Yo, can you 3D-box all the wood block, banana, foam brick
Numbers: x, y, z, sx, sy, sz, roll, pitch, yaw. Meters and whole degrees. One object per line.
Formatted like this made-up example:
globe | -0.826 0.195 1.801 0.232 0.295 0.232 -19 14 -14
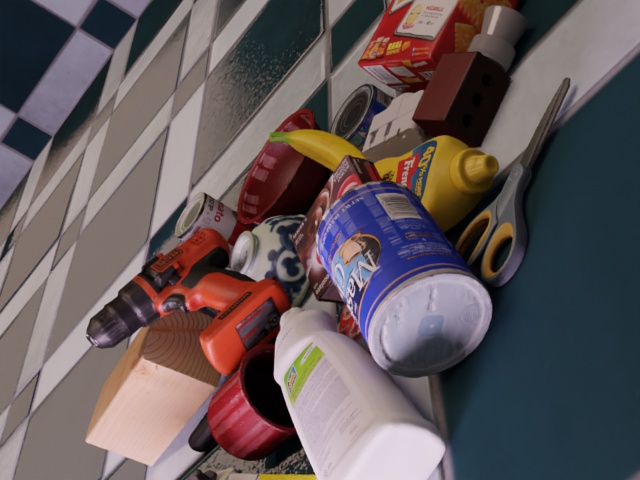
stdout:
wood block | -0.189 0.168 1.236 0.206 0.090 0.090 -52 19 44
banana | 0.023 -0.078 1.168 0.069 0.037 0.198 -26 39 -24
foam brick | 0.134 -0.134 1.020 0.051 0.053 0.078 13 75 55

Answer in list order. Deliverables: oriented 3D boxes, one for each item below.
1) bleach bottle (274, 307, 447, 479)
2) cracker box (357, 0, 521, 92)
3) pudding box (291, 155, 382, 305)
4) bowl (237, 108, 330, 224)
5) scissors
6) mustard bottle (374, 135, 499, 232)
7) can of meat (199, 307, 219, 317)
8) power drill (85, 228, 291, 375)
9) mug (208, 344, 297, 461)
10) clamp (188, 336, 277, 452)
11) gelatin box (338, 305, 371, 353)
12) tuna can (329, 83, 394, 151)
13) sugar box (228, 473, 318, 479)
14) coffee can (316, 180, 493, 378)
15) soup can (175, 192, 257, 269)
bleach bottle | 0.016 0.125 0.910 0.103 0.068 0.251 -56 29 14
cracker box | 0.148 -0.263 1.137 0.213 0.072 0.164 -61 24 -7
pudding box | 0.024 -0.009 1.003 0.114 0.039 0.090 -58 36 31
bowl | -0.035 -0.079 1.310 0.162 0.055 0.162 -46 26 30
scissors | 0.171 -0.041 0.889 0.202 0.016 0.096 -57 25 8
mustard bottle | 0.098 -0.046 0.993 0.192 0.058 0.096 -20 46 56
can of meat | -0.173 0.118 1.356 0.102 0.057 0.084 -19 42 57
power drill | -0.133 0.070 1.100 0.184 0.057 0.188 -41 39 -21
mug | -0.050 0.155 1.031 0.082 0.093 0.117 -46 -5 40
clamp | -0.077 0.144 1.150 0.210 0.036 0.164 -28 40 58
gelatin box | 0.054 0.062 0.988 0.089 0.030 0.073 -35 33 45
tuna can | 0.048 -0.138 1.238 0.086 0.033 0.086 -46 26 30
sugar box | -0.042 0.255 0.935 0.176 0.048 0.093 -22 42 61
coffee can | 0.066 0.030 0.878 0.103 0.102 0.140 -52 35 17
soup can | -0.123 -0.007 1.345 0.069 0.102 0.068 -45 26 29
